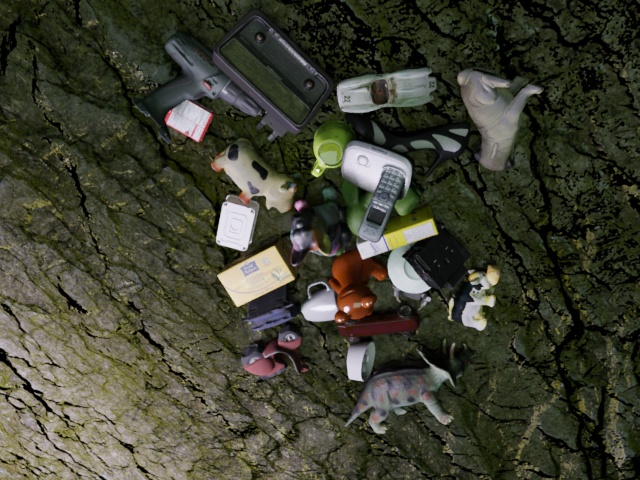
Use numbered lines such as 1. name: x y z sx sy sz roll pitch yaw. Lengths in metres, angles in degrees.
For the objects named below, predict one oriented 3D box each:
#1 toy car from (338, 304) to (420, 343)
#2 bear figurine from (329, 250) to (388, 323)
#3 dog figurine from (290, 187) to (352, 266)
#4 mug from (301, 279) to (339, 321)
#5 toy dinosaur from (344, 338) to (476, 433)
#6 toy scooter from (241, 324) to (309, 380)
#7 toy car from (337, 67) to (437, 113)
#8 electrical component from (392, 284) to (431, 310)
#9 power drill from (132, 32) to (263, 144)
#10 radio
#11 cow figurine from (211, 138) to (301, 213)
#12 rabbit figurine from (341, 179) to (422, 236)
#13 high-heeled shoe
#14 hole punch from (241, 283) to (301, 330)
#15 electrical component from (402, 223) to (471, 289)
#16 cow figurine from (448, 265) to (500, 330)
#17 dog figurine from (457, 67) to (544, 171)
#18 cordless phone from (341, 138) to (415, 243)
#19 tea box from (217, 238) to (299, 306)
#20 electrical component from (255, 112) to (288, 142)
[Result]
1. toy car: 0.146 0.206 1.335 0.202 0.053 0.089 -8 134 11
2. bear figurine: 0.091 0.114 1.205 0.120 0.196 0.131 -38 125 18
3. dog figurine: -0.002 -0.003 1.151 0.109 0.219 0.191 -16 121 15
4. mug: 0.003 0.151 1.310 0.107 0.081 0.109 -20 117 24
5. toy dinosaur: 0.207 0.380 1.380 0.405 0.131 0.192 -20 99 19
6. toy scooter: -0.105 0.310 1.399 0.184 0.075 0.135 -32 109 13
7. toy car: 0.135 -0.305 1.096 0.202 0.056 0.073 -5 114 9
8. electrical component: 0.226 0.119 1.289 0.102 0.045 0.078 24 116 -6
9. power drill: -0.261 -0.291 1.105 0.207 0.086 0.232 -41 100 3
10. radio: -0.089 -0.333 1.071 0.229 0.073 0.131 41 83 -13
11. cow figurine: -0.130 -0.141 1.188 0.127 0.085 0.194 -34 107 26
12. rabbit figurine: 0.114 -0.086 1.164 0.159 0.121 0.170 43 109 -6
13. high-heeled shoe: 0.187 -0.237 1.116 0.249 0.086 0.145 32 102 -7
14. hole punch: -0.111 0.173 1.317 0.142 0.116 0.092 -18 120 14
15. electrical component: 0.272 0.044 1.218 0.134 0.058 0.115 45 81 -14
16. cow figurine: 0.364 0.127 1.270 0.098 0.068 0.167 13 114 6
17. dog figurine: 0.330 -0.236 1.074 0.172 0.121 0.190 16 117 0
18. cordless phone: 0.096 -0.096 1.069 0.147 0.088 0.184 22 88 16
19. tea box: -0.147 0.077 1.292 0.170 0.068 0.098 -28 103 18
20. electrical component: -0.091 -0.258 1.160 0.094 0.021 0.063 -41 104 21
